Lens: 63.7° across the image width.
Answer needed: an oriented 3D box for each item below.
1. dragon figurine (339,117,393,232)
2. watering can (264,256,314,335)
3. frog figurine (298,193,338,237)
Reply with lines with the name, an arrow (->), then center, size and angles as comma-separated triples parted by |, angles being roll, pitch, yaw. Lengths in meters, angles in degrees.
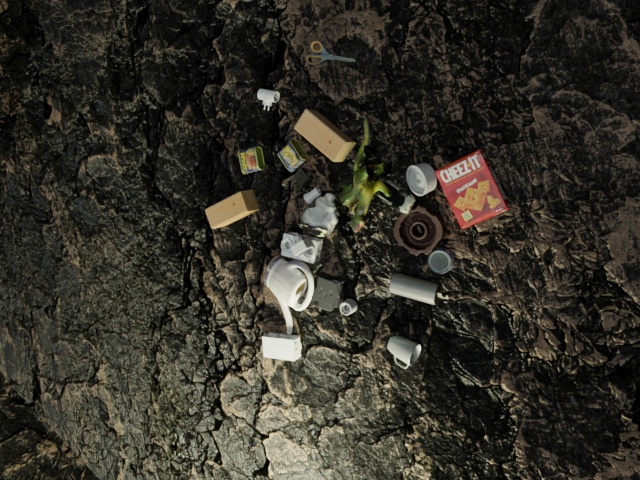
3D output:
dragon figurine -> 0.133, -0.216, 1.834 | 0.239, 0.121, 0.419 | -39, 45, 44
watering can -> -0.137, 0.207, 2.056 | 0.227, 0.105, 0.340 | 38, 126, 23
frog figurine -> 0.006, -0.098, 1.957 | 0.137, 0.120, 0.162 | 7, 65, 36
